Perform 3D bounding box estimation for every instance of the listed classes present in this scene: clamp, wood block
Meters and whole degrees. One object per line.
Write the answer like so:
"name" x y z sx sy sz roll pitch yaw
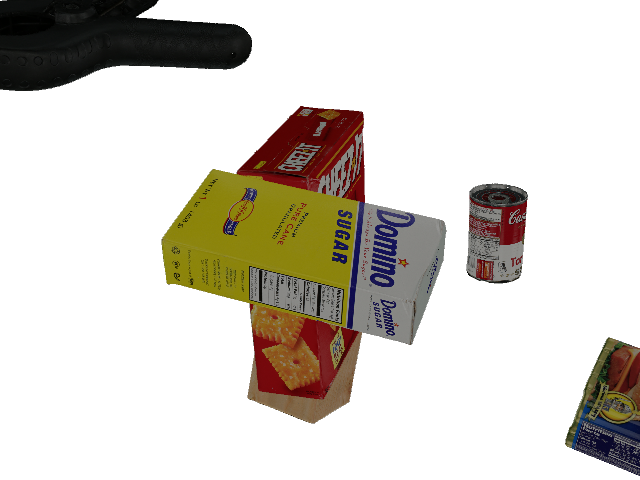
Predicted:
"clamp" -0.137 -0.120 0.602 0.171 0.039 0.120 -9 30 -25
"wood block" -0.008 0.081 1.179 0.090 0.206 0.090 17 16 25

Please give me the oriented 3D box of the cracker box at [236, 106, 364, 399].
"cracker box" -0.007 0.008 0.956 0.072 0.214 0.164 6 28 16

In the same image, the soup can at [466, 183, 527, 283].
"soup can" 0.208 -0.008 1.265 0.068 0.102 0.068 0 23 0

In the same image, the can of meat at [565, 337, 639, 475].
"can of meat" 0.239 0.127 0.796 0.084 0.057 0.102 20 42 20

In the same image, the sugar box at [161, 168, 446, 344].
"sugar box" -0.009 0.007 0.728 0.176 0.048 0.093 11 40 14
